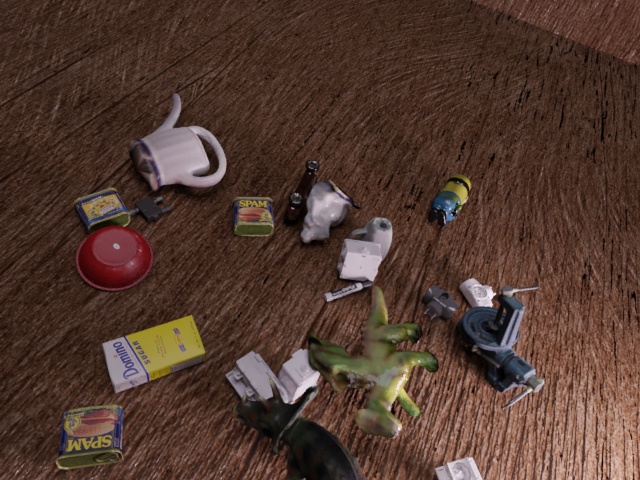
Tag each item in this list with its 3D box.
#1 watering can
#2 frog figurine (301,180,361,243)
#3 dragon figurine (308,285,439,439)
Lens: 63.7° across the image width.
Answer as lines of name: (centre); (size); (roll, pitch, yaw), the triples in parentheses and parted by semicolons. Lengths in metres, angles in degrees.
watering can: (-0.390, -0.252, 1.351); (0.226, 0.353, 0.101); (-22, -30, -28)
frog figurine: (0.004, -0.065, 1.295); (0.124, 0.159, 0.136); (46, 8, 23)
dragon figurine: (0.089, 0.222, 1.033); (0.242, 0.120, 0.419); (12, 30, -26)
